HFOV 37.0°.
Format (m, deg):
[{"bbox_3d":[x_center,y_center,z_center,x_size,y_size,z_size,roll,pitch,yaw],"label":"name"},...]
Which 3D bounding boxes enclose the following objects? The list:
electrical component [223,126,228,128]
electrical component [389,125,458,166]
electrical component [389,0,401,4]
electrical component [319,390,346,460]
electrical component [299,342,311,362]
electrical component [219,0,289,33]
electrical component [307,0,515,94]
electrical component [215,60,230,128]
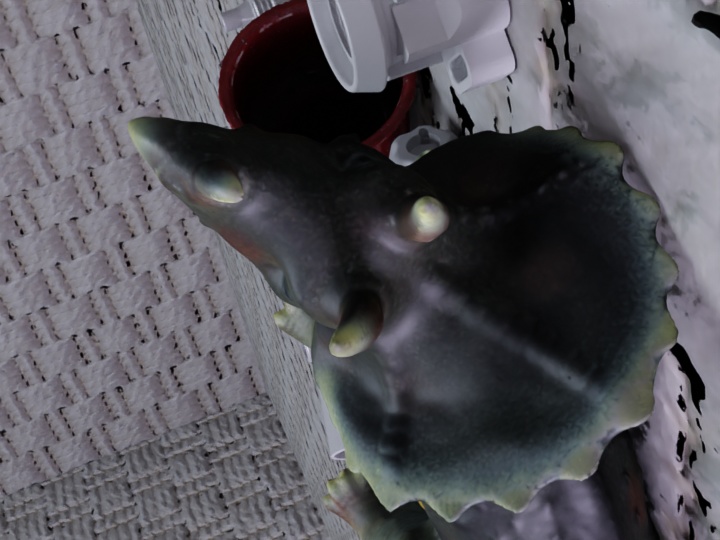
[{"bbox_3d":[-0.063,-0.080,0.816,0.044,0.077,0.079,-160,49,-78],"label":"electrical component"},{"bbox_3d":[0.034,-0.034,0.494,0.061,0.035,0.035,74,170,-45],"label":"electrical component"},{"bbox_3d":[-0.003,-0.133,0.467,0.078,0.040,0.040,-129,20,-61],"label":"electrical component"},{"bbox_3d":[0.028,0.073,0.576,0.099,0.099,0.064,86,167,-61],"label":"electrical component"},{"bbox_3d":[-0.029,0.054,0.980,0.045,0.055,0.045,159,90,-81],"label":"electrical component"},{"bbox_3d":[-0.053,-0.155,0.635,0.035,0.061,0.035,159,90,-81],"label":"electrical component"},{"bbox_3d":[0.014,-0.098,0.391,0.058,0.057,0.078,173,77,-81],"label":"electrical component"},{"bbox_3d":[-0.034,-0.077,0.624,0.057,0.078,0.113,78,172,-55],"label":"electrical component"}]
